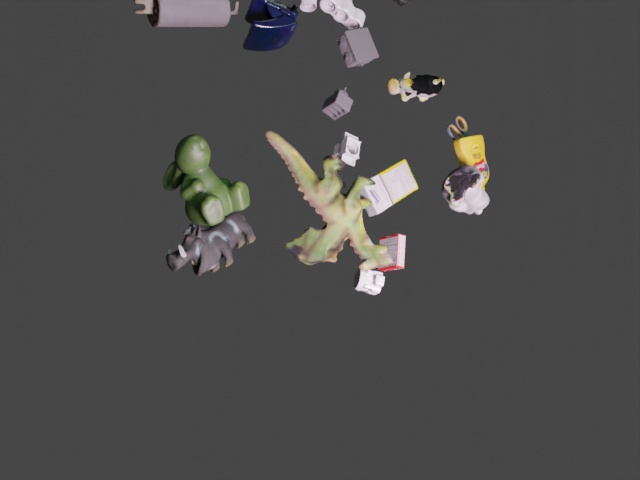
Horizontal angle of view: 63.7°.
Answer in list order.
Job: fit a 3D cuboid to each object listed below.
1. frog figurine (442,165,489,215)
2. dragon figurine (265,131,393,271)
[{"bbox_3d":[0.439,-0.145,1.527,0.124,0.137,0.158,26,5,37],"label":"frog figurine"},{"bbox_3d":[0.004,-0.061,1.213,0.408,0.246,0.121,28,-19,-12],"label":"dragon figurine"}]
